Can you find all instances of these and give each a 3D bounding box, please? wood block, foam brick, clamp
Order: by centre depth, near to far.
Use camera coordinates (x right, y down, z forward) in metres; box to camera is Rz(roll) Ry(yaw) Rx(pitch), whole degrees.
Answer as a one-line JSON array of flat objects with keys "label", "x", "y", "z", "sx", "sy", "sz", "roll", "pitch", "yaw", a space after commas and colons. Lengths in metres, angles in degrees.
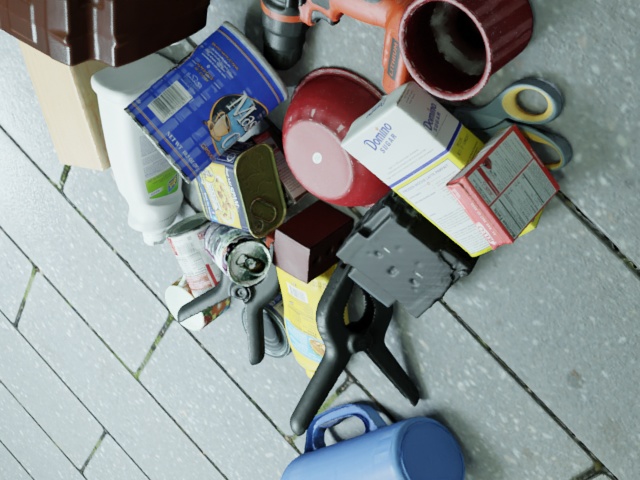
[{"label": "foam brick", "x": -0.008, "y": 0.001, "z": 1.181, "sx": 0.051, "sy": 0.078, "sz": 0.053, "roll": 32, "pitch": 138, "yaw": 26}, {"label": "clamp", "x": 0.048, "y": 0.114, "z": 1.200, "sx": 0.036, "sy": 0.164, "sz": 0.210, "roll": 28, "pitch": 117, "yaw": 58}, {"label": "clamp", "x": -0.085, "y": 0.069, "z": 1.296, "sx": 0.120, "sy": 0.039, "sz": 0.172, "roll": 36, "pitch": 113, "yaw": -5}, {"label": "wood block", "x": -0.290, "y": -0.199, "z": 1.304, "sx": 0.091, "sy": 0.090, "sz": 0.206, "roll": 12, "pitch": 126, "yaw": 40}]

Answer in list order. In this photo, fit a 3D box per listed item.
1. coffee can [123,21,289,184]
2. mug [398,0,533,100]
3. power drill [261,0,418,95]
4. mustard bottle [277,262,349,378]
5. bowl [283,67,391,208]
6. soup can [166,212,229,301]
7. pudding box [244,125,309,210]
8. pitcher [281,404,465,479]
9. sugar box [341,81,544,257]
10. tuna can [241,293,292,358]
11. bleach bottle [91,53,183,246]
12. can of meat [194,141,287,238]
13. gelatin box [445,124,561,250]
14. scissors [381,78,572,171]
[{"label": "coffee can", "x": -0.117, "y": -0.142, "z": 1.105, "sx": 0.103, "sy": 0.140, "sz": 0.103, "roll": 48, "pitch": 176, "yaw": 4}, {"label": "mug", "x": 0.123, "y": -0.187, "z": 0.899, "sx": 0.093, "sy": 0.081, "sz": 0.117, "roll": 0, "pitch": 119, "yaw": 46}, {"label": "power drill", "x": 0.021, "y": -0.205, "z": 1.009, "sx": 0.188, "sy": 0.057, "sz": 0.184, "roll": 34, "pitch": 143, "yaw": 21}, {"label": "mustard bottle", "x": -0.003, "y": 0.099, "z": 1.266, "sx": 0.096, "sy": 0.058, "sz": 0.192, "roll": 27, "pitch": 135, "yaw": 38}, {"label": "bowl", "x": 0.014, "y": -0.094, "z": 1.104, "sx": 0.162, "sy": 0.055, "sz": 0.162, "roll": 26, "pitch": 134, "yaw": 30}, {"label": "soup can", "x": -0.144, "y": 0.023, "z": 1.345, "sx": 0.069, "sy": 0.068, "sz": 0.102, "roll": -4, "pitch": 115, "yaw": 47}, {"label": "pudding box", "x": -0.068, "y": -0.069, "z": 1.220, "sx": 0.090, "sy": 0.039, "sz": 0.114, "roll": 55, "pitch": 142, "yaw": -4}, {"label": "pitcher", "x": 0.061, "y": 0.287, "z": 1.307, "sx": 0.149, "sy": 0.144, "sz": 0.243, "roll": 44, "pitch": 139, "yaw": -9}, {"label": "sugar box", "x": 0.115, "y": -0.063, "z": 0.993, "sx": 0.176, "sy": 0.048, "sz": 0.094, "roll": 42, "pitch": 143, "yaw": -14}, {"label": "tuna can", "x": -0.059, "y": 0.107, "z": 1.351, "sx": 0.086, "sy": 0.033, "sz": 0.086, "roll": 27, "pitch": 135, "yaw": 30}, {"label": "bleach bottle", "x": -0.214, "y": -0.095, "z": 1.296, "sx": 0.068, "sy": 0.102, "sz": 0.251, "roll": 32, "pitch": 137, "yaw": 32}, {"label": "can of meat", "x": -0.091, "y": -0.060, "z": 1.171, "sx": 0.084, "sy": 0.057, "sz": 0.102, "roll": 15, "pitch": 128, "yaw": 42}, {"label": "gelatin box", "x": 0.161, "y": -0.046, "z": 0.939, "sx": 0.073, "sy": 0.089, "sz": 0.030, "roll": 52, "pitch": 148, "yaw": -9}, {"label": "scissors", "x": 0.142, "y": -0.127, "z": 0.977, "sx": 0.202, "sy": 0.016, "sz": 0.096, "roll": 30, "pitch": 139, "yaw": 25}]
